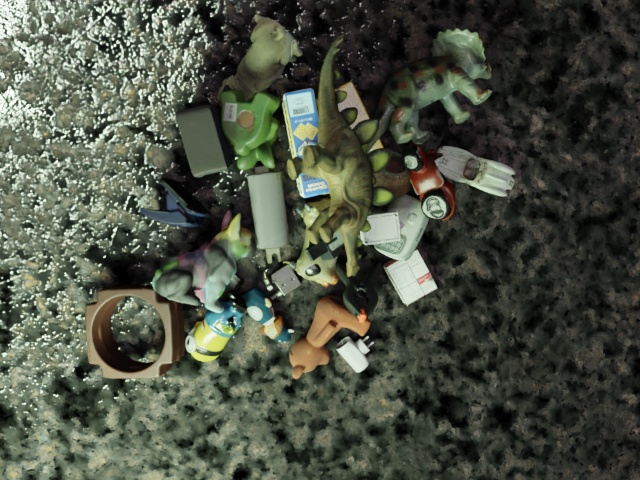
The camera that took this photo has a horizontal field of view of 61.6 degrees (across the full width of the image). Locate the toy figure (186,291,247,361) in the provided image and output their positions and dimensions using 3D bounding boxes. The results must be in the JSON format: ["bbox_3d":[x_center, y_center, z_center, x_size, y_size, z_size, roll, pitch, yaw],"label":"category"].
[{"bbox_3d":[-0.233,0.202,1.223,0.089,0.082,0.180,43,103,-4],"label":"toy figure"}]

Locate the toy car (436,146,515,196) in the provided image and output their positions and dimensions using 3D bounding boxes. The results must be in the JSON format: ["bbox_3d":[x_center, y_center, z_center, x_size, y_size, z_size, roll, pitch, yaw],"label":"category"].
[{"bbox_3d":[0.360,-0.160,1.250,0.202,0.056,0.073,18,95,-6],"label":"toy car"}]

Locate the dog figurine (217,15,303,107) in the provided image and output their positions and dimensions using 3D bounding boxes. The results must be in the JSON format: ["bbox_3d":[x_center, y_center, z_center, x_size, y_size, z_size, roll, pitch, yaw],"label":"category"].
[{"bbox_3d":[-0.140,-0.356,1.131,0.121,0.172,0.190,38,86,2],"label":"dog figurine"}]

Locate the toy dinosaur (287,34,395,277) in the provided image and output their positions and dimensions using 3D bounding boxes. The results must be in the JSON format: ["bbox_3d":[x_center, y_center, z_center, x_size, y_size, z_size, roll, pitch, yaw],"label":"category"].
[{"bbox_3d":[0.041,-0.154,1.053,0.198,0.105,0.470,-19,106,-31],"label":"toy dinosaur"}]

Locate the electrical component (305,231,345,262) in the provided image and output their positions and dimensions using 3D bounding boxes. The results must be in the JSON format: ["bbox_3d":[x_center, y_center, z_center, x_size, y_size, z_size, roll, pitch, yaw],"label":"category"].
[{"bbox_3d":[0.013,0.007,1.152,0.119,0.048,0.074,-37,102,-27],"label":"electrical component"}]

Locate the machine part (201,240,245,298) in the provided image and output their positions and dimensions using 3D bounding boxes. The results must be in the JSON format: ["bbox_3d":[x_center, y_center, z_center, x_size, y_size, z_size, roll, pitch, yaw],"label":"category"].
[{"bbox_3d":[-0.235,0.070,1.241,0.084,0.039,0.139,-45,97,-3],"label":"machine part"}]

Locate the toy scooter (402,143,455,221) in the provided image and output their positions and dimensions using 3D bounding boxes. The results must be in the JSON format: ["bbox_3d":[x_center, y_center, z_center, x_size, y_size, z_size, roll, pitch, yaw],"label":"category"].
[{"bbox_3d":[0.246,-0.137,1.177,0.075,0.135,0.183,-22,103,33],"label":"toy scooter"}]

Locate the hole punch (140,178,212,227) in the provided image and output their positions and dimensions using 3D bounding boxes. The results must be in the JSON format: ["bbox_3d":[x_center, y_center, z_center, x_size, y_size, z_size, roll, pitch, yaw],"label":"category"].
[{"bbox_3d":[-0.314,-0.064,1.174,0.116,0.142,0.092,41,91,5],"label":"hole punch"}]

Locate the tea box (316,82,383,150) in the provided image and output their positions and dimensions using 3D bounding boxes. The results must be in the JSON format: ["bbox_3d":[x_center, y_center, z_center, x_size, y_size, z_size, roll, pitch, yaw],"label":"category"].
[{"bbox_3d":[0.062,-0.255,1.207,0.098,0.068,0.169,-26,98,-2],"label":"tea box"}]

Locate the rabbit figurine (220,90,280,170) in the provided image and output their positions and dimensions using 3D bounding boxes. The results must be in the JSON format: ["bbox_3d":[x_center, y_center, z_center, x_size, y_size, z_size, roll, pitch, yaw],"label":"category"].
[{"bbox_3d":[-0.127,-0.230,1.141,0.121,0.170,0.159,-1,93,14],"label":"rabbit figurine"}]

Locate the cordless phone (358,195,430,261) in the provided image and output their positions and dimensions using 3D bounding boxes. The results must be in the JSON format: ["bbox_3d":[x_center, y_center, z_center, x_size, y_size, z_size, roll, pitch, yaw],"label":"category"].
[{"bbox_3d":[0.146,-0.048,1.220,0.184,0.089,0.146,23,95,-15],"label":"cordless phone"}]

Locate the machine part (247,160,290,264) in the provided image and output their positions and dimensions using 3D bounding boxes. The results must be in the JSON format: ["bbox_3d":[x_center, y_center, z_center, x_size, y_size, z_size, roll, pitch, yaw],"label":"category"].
[{"bbox_3d":[-0.115,-0.068,1.213,0.079,0.079,0.243,-7,97,-4],"label":"machine part"}]

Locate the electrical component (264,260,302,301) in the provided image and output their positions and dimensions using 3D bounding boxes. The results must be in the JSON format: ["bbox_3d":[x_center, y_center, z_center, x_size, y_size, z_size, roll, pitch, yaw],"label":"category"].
[{"bbox_3d":[-0.085,0.089,1.251,0.102,0.045,0.078,-27,97,-1],"label":"electrical component"}]

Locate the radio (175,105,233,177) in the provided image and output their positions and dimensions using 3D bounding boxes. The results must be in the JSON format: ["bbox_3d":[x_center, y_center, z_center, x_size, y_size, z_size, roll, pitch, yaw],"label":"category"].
[{"bbox_3d":[-0.234,-0.205,1.111,0.073,0.230,0.131,-14,103,-2],"label":"radio"}]

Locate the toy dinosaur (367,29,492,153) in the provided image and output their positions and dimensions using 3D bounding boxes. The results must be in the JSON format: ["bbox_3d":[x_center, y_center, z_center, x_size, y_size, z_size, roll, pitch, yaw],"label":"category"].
[{"bbox_3d":[0.217,-0.322,1.161,0.405,0.131,0.192,-25,76,-7],"label":"toy dinosaur"}]

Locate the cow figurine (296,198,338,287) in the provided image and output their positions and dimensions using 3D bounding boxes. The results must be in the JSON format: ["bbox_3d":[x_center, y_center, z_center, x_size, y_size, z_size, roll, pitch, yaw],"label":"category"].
[{"bbox_3d":[-0.003,-0.004,1.220,0.127,0.085,0.195,20,77,-20],"label":"cow figurine"}]

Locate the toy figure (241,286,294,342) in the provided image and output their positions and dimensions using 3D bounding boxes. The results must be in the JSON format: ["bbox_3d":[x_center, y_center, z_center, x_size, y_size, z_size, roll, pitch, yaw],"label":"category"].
[{"bbox_3d":[-0.124,0.181,1.254,0.058,0.064,0.154,-38,96,-26],"label":"toy figure"}]

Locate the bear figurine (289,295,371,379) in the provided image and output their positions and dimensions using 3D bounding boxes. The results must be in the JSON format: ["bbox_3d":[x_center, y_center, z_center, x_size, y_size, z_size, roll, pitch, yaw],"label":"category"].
[{"bbox_3d":[0.014,0.232,1.242,0.132,0.120,0.195,23,97,-11],"label":"bear figurine"}]

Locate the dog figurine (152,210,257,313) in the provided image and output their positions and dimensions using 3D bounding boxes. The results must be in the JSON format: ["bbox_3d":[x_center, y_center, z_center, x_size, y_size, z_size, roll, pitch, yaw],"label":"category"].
[{"bbox_3d":[-0.241,0.032,1.161,0.191,0.109,0.219,21,86,-27],"label":"dog figurine"}]

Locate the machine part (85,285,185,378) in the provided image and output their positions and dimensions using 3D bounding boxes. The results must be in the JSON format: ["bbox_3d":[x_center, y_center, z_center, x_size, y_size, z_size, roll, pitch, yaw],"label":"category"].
[{"bbox_3d":[-0.409,0.201,1.200,0.201,0.087,0.201,-3,93,8],"label":"machine part"}]
